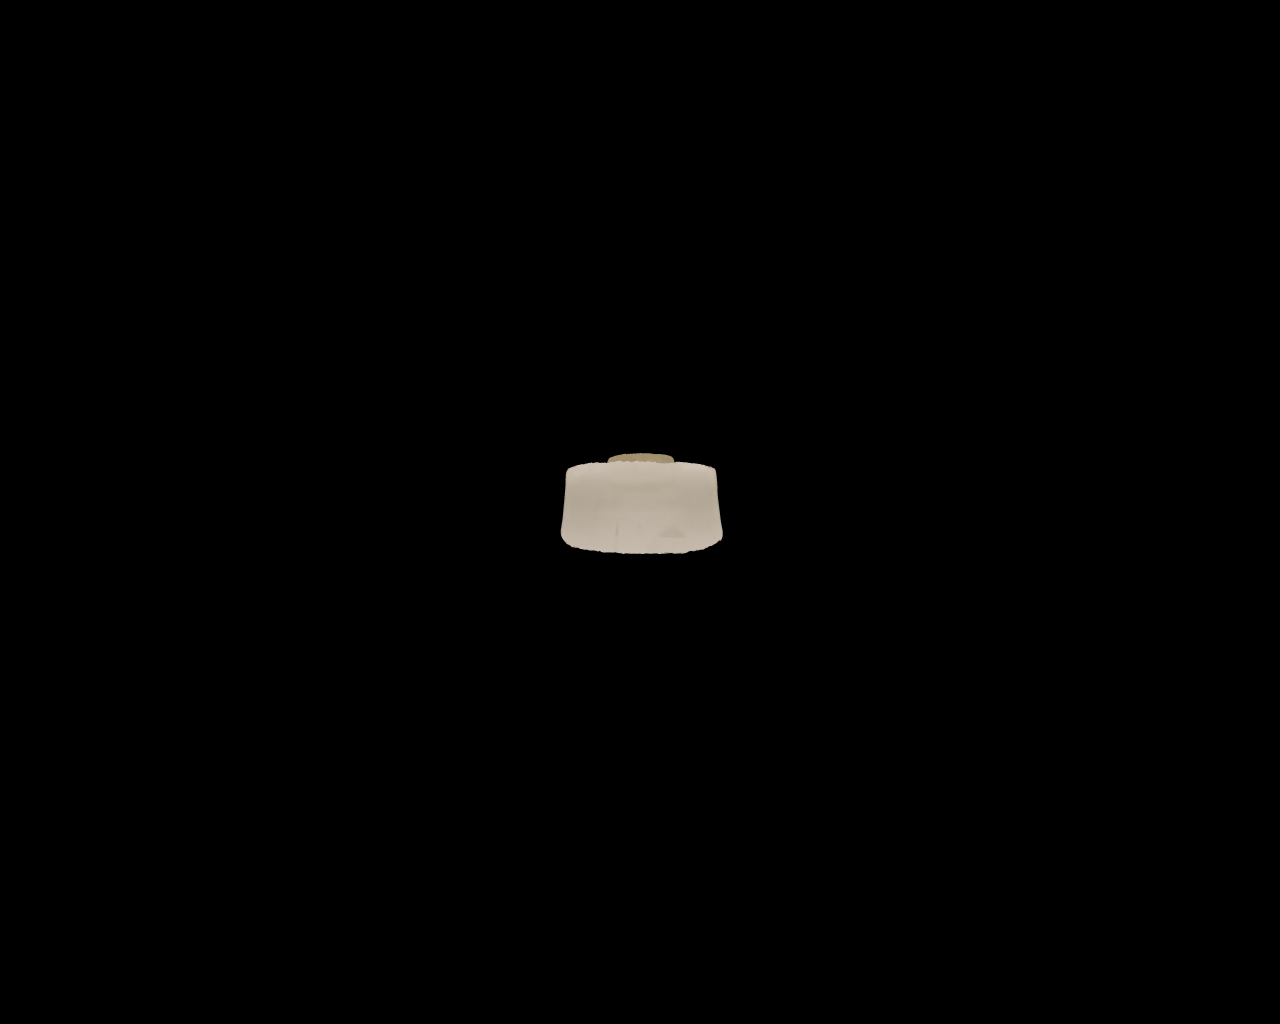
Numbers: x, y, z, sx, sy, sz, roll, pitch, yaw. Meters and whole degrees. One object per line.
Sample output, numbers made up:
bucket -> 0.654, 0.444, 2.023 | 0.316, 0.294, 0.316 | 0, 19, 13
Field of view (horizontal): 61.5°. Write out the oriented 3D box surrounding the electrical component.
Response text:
electrical component -> 0.001, -0.003, 0.650 | 0.099, 0.064, 0.099 | 0, -3, 0
